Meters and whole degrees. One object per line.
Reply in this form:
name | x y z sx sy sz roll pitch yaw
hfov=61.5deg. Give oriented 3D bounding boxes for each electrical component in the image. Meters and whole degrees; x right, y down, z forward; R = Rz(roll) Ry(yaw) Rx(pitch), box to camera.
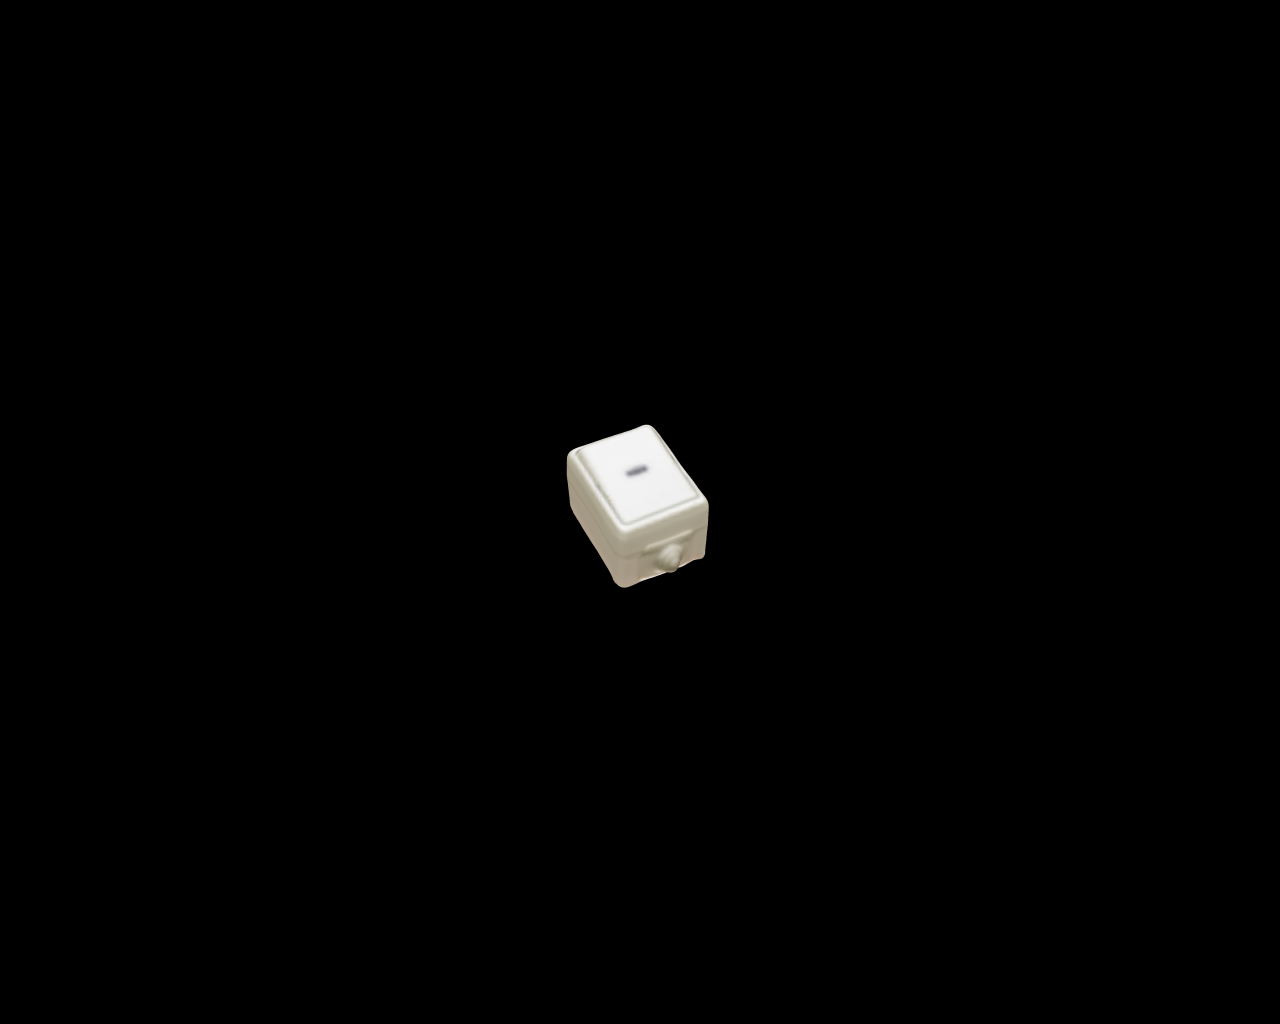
electrical component | 0.001 -0.003 0.650 0.062 0.061 0.096 -20 50 -17
